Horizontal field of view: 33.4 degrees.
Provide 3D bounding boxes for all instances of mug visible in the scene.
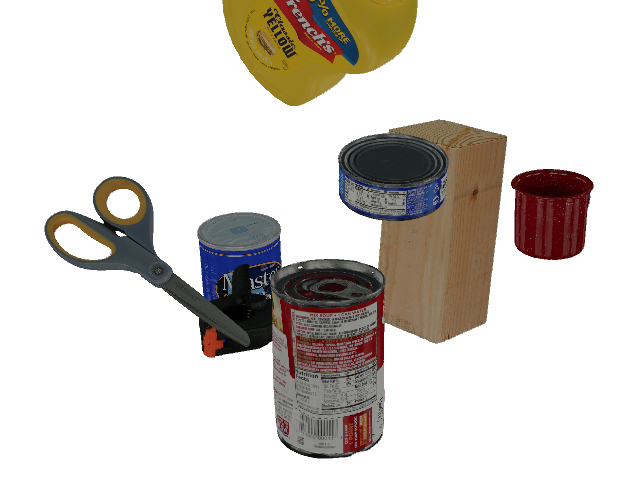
[{"bbox_3d":[0.276,-0.033,1.249,0.117,0.081,0.093,-24,32,-39],"label":"mug"}]

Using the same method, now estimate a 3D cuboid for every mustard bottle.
[{"bbox_3d":[0.007,-0.145,0.651,0.058,0.096,0.192,-34,10,-25],"label":"mustard bottle"}]

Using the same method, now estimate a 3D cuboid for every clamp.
[{"bbox_3d":[-0.074,0.067,1.065,0.120,0.039,0.171,14,21,32],"label":"clamp"}]

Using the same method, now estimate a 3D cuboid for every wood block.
[{"bbox_3d":[0.123,-0.011,1.107,0.090,0.206,0.090,21,25,40],"label":"wood block"}]

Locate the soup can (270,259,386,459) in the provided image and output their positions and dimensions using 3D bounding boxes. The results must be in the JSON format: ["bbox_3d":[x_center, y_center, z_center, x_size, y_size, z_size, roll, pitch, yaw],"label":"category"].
[{"bbox_3d":[0.005,0.070,0.639,0.068,0.102,0.068,-1,20,0],"label":"soup can"}]

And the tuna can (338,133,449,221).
[{"bbox_3d":[0.057,-0.050,0.833,0.086,0.034,0.086,0,32,0],"label":"tuna can"}]

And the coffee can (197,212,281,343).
[{"bbox_3d":[-0.098,0.048,1.339,0.103,0.140,0.103,-2,25,1],"label":"coffee can"}]

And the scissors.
[{"bbox_3d":[-0.124,0.009,0.845,0.202,0.096,0.016,20,-27,16],"label":"scissors"}]
